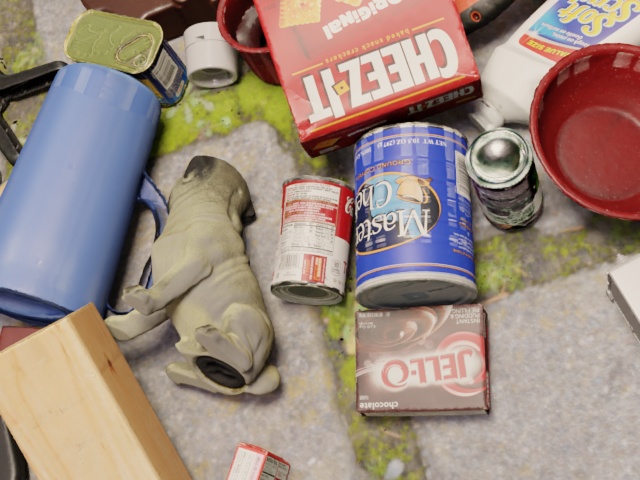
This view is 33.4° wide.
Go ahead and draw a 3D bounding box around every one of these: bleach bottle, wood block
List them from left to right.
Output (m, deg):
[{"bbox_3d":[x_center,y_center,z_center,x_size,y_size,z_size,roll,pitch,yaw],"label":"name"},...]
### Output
[{"bbox_3d":[-0.186,0.167,0.889,0.090,0.091,0.206,-28,93,4],"label":"wood block"},{"bbox_3d":[0.241,-0.182,0.958,0.251,0.068,0.103,-42,65,1],"label":"bleach bottle"}]

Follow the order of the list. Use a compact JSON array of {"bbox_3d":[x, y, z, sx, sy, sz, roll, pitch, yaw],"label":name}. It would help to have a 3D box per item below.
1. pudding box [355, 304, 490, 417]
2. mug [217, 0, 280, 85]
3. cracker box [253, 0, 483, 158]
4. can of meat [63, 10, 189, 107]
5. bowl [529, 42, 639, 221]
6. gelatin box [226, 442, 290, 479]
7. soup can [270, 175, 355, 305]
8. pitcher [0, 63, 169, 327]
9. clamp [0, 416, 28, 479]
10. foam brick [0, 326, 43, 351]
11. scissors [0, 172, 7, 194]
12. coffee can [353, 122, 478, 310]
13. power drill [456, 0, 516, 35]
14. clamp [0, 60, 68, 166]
[{"bbox_3d":[0.087,0.104,0.909,0.114,0.039,0.090,-5,71,15],"label":"pudding box"},{"bbox_3d":[-0.032,-0.200,1.029,0.117,0.081,0.093,16,76,20],"label":"mug"},{"bbox_3d":[0.030,-0.202,0.932,0.164,0.072,0.214,-19,80,8],"label":"cracker box"},{"bbox_3d":[-0.190,-0.178,1.064,0.102,0.084,0.057,14,75,20],"label":"can of meat"},{"bbox_3d":[0.251,-0.084,0.908,0.162,0.055,0.162,1,71,-3],"label":"bowl"},{"bbox_3d":[-0.059,0.219,0.890,0.030,0.073,0.089,12,75,19],"label":"gelatin box"},{"bbox_3d":[-0.006,0.001,0.957,0.068,0.068,0.102,1,72,16],"label":"soup can"},{"bbox_3d":[-0.225,-0.036,1.010,0.145,0.149,0.242,3,68,33],"label":"pitcher"},{"bbox_3d":[-0.331,0.253,0.974,0.165,0.036,0.210,1,69,15],"label":"clamp"},{"bbox_3d":[-0.256,0.115,0.981,0.053,0.078,0.051,2,70,16],"label":"foam brick"},{"bbox_3d":[-0.341,0.011,1.076,0.096,0.016,0.202,-1,71,15],"label":"scissors"},{"bbox_3d":[0.080,-0.016,0.919,0.103,0.102,0.140,-5,69,14],"label":"coffee can"},{"bbox_3d":[0.107,-0.235,0.990,0.188,0.057,0.184,-39,72,22],"label":"power drill"},{"bbox_3d":[-0.346,-0.136,1.119,0.172,0.039,0.120,6,68,24],"label":"clamp"}]
